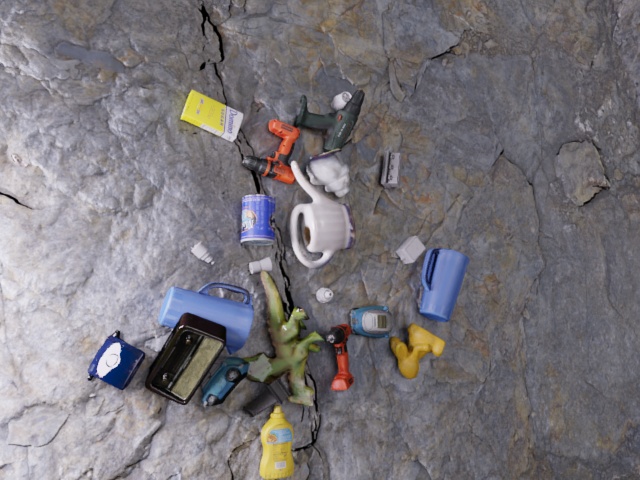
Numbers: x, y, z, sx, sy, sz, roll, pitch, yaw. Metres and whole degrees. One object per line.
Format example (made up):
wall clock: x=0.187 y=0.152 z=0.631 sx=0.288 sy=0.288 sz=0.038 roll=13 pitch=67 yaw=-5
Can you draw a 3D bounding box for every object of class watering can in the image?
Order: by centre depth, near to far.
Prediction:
watering can: x=0.005 y=-0.084 z=1.664 sx=0.225 sy=0.103 sz=0.348 roll=-2 pitch=87 yaw=-28

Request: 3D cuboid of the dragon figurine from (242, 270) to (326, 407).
dragon figurine: x=-0.130 y=0.316 z=1.525 sx=0.245 sy=0.121 sz=0.409 roll=-40 pitch=97 yaw=-19

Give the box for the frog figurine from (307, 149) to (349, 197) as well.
frog figurine: x=0.032 y=-0.213 z=1.711 sx=0.137 sy=0.123 sz=0.158 roll=-17 pitch=97 yaw=4
